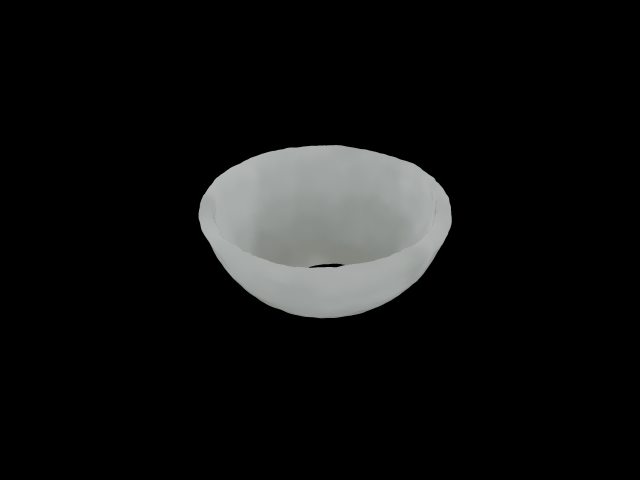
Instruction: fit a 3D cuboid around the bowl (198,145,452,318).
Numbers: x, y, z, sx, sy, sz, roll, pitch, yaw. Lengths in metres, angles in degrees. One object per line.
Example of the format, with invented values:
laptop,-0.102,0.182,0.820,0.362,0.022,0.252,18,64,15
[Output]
bowl,0.004,0.001,0.400,0.167,0.075,0.167,0,35,0
